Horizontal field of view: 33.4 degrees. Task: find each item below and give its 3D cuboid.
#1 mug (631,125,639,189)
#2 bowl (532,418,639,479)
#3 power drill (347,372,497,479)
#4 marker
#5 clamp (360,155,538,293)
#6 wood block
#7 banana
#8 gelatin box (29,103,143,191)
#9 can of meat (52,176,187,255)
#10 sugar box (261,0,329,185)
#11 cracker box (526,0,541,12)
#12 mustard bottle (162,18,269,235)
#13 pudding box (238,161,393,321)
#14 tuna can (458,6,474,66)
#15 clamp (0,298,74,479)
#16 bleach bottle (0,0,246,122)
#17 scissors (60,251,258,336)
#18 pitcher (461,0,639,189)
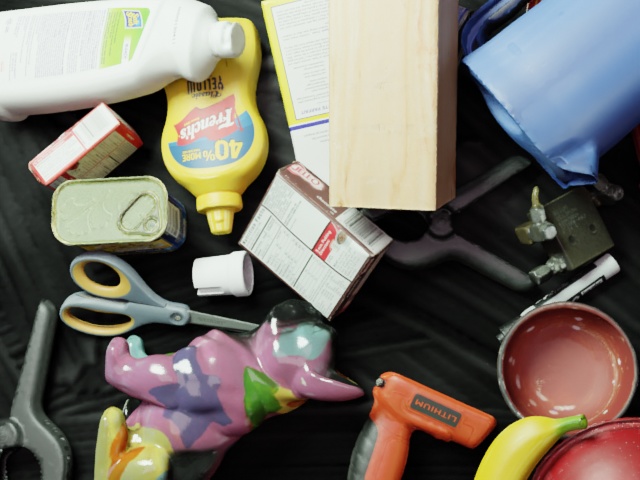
[{"bbox_3d":[0.316,-0.094,0.904,0.117,0.093,0.081,-4,73,-25],"label":"mug"},{"bbox_3d":[0.246,0.224,0.840,0.162,0.055,0.162,0,106,0],"label":"bowl"},{"bbox_3d":[0.076,0.219,0.892,0.184,0.057,0.187,25,84,4],"label":"power drill"},{"bbox_3d":[0.204,0.053,0.922,0.121,0.020,0.020,-34,79,1],"label":"marker"},{"bbox_3d":[0.112,-0.004,0.934,0.171,0.039,0.120,-10,75,3],"label":"clamp"},{"bbox_3d":[0.060,-0.133,0.860,0.090,0.090,0.206,3,100,16],"label":"wood block"},{"bbox_3d":[0.145,0.219,0.839,0.070,0.037,0.198,20,91,49],"label":"banana"},{"bbox_3d":[-0.211,-0.078,0.966,0.089,0.073,0.030,-40,78,0],"label":"gelatin box"},{"bbox_3d":[-0.174,-0.018,0.946,0.102,0.084,0.057,-3,80,7],"label":"can of meat"},{"bbox_3d":[0.013,-0.132,0.941,0.093,0.048,0.176,-11,99,6],"label":"sugar box"},{"bbox_3d":[0.294,-0.236,0.930,0.214,0.072,0.164,9,82,9],"label":"cracker box"},{"bbox_3d":[-0.096,-0.100,0.964,0.096,0.058,0.191,-6,81,6],"label":"mustard bottle"},{"bbox_3d":[-0.006,0.001,0.924,0.113,0.039,0.090,41,129,12],"label":"pudding box"},{"bbox_3d":[0.104,-0.166,0.936,0.034,0.086,0.086,23,84,12],"label":"tuna can"},{"bbox_3d":[-0.288,0.175,0.954,0.164,0.036,0.210,-19,79,4],"label":"clamp"},{"bbox_3d":[-0.184,-0.161,0.944,0.251,0.068,0.102,1,80,24],"label":"bleach bottle"},{"bbox_3d":[-0.135,0.050,0.943,0.202,0.016,0.096,-2,123,7],"label":"scissors"},{"bbox_3d":[0.236,-0.171,0.841,0.243,0.145,0.149,-39,100,8],"label":"pitcher"}]
